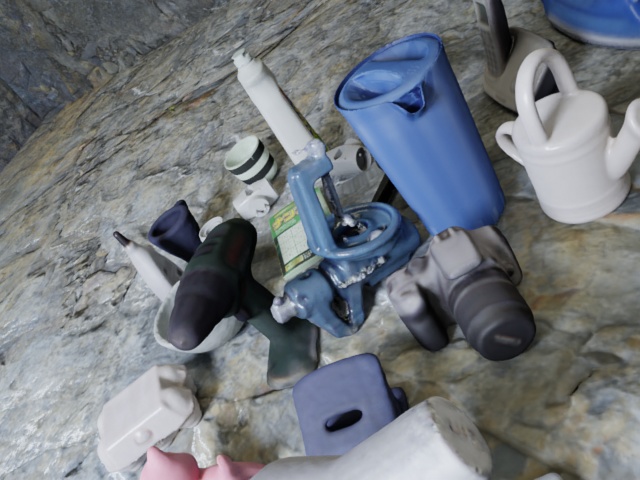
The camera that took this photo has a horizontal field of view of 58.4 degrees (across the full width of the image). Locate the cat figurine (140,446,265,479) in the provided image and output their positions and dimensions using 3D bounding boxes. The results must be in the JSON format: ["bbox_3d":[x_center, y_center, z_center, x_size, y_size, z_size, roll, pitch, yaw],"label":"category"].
[{"bbox_3d":[-0.136,0.259,0.616,0.127,0.118,0.067,-23,37,22],"label":"cat figurine"}]

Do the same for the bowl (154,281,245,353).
[{"bbox_3d":[-0.162,0.108,0.858,0.167,0.075,0.167,-25,36,20],"label":"bowl"}]

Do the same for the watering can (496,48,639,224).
[{"bbox_3d":[0.267,-0.119,0.615,0.172,0.195,0.101,-10,43,35],"label":"watering can"}]

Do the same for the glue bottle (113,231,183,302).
[{"bbox_3d":[-0.281,0.043,0.957,0.037,0.174,0.078,-30,34,12],"label":"glue bottle"}]

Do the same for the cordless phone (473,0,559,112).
[{"bbox_3d":[0.269,-0.283,0.817,0.094,0.186,0.147,-35,34,5],"label":"cordless phone"}]

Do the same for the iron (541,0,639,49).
[{"bbox_3d":[0.410,-0.384,0.844,0.118,0.142,0.258,-30,34,12],"label":"iron"}]

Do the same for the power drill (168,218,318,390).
[{"bbox_3d":[-0.087,0.086,0.692,0.075,0.209,0.229,-26,36,19],"label":"power drill"}]

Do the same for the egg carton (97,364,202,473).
[{"bbox_3d":[-0.232,0.240,0.773,0.150,0.070,0.107,-38,33,0],"label":"egg carton"}]

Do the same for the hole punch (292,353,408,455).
[{"bbox_3d":[0.034,0.181,0.572,0.108,0.091,0.101,-27,35,17],"label":"hole punch"}]

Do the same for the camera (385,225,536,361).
[{"bbox_3d":[0.149,0.061,0.598,0.143,0.101,0.136,-32,34,10],"label":"camera"}]

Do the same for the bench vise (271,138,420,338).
[{"bbox_3d":[0.015,0.003,0.685,0.121,0.220,0.208,4,52,45],"label":"bench vise"}]

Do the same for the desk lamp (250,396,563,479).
[{"bbox_3d":[0.069,0.203,0.402,0.203,0.214,0.117,-31,34,10],"label":"desk lamp"}]

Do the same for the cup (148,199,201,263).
[{"bbox_3d":[-0.252,-0.012,1.067,0.091,0.095,0.118,-20,38,26],"label":"cup"}]
